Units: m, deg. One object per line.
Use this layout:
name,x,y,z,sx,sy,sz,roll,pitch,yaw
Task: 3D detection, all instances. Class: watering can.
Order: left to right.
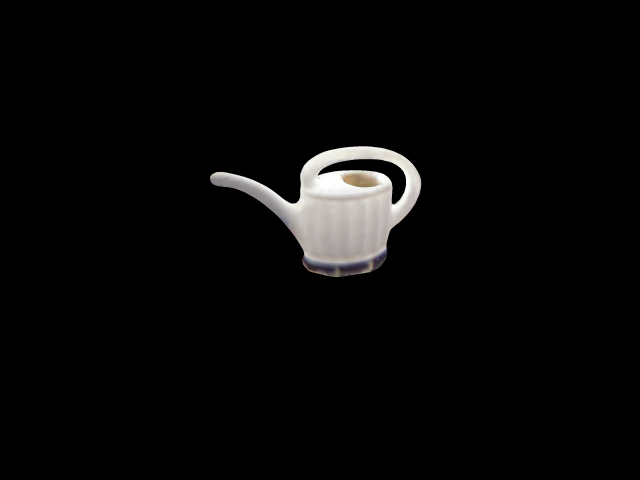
watering can,0.003,-0.043,0.850,0.348,0.220,0.106,-8,28,-14
